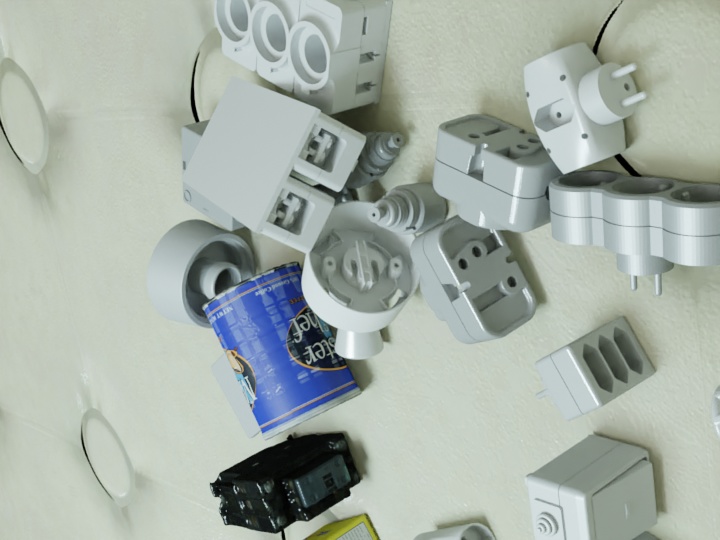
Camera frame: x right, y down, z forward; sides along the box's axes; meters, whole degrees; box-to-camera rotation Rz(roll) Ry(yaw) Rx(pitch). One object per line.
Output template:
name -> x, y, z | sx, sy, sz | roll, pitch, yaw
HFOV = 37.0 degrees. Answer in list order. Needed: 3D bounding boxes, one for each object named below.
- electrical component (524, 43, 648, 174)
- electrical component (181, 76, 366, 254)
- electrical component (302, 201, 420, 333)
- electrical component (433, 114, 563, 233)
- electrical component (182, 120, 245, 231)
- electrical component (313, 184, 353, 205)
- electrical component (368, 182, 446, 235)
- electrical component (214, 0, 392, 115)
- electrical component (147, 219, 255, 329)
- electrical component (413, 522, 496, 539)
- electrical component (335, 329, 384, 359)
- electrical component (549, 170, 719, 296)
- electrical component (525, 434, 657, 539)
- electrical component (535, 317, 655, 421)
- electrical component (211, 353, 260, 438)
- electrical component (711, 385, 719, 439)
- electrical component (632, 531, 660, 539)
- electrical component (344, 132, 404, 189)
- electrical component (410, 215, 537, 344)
electrical component -> 0.153, -0.111, 0.702 | 0.079, 0.043, 0.077 | -19, 92, 53
electrical component -> -0.075, -0.091, 0.910 | 0.105, 0.060, 0.186 | -63, 32, 4
electrical component -> 0.000, 0.000, 0.902 | 0.099, 0.099, 0.064 | 51, 146, 21
electrical component -> 0.101, -0.068, 0.779 | 0.095, 0.054, 0.059 | 31, 129, 38
electrical component -> -0.132, -0.095, 1.053 | 0.100, 0.048, 0.099 | 31, 129, 38
electrical component -> -0.039, -0.053, 0.949 | 0.048, 0.062, 0.048 | 26, 126, 42
electrical component -> 0.035, -0.048, 0.854 | 0.040, 0.078, 0.040 | 8, 103, 38
electrical component -> -0.051, -0.200, 0.892 | 0.150, 0.062, 0.089 | 35, 132, 36
electrical component -> -0.153, 0.007, 1.085 | 0.060, 0.108, 0.108 | 17, 120, 39
electrical component -> 0.090, 0.269, 0.964 | 0.077, 0.044, 0.079 | -30, 84, 52
electrical component -> -0.002, 0.046, 0.966 | 0.045, 0.045, 0.055 | 20, 122, 44
electrical component -> 0.185, -0.019, 0.700 | 0.138, 0.052, 0.073 | 14, 117, 47
electrical component -> 0.167, 0.170, 0.779 | 0.061, 0.096, 0.061 | 9, 115, 48
electrical component -> 0.156, 0.077, 0.771 | 0.077, 0.066, 0.047 | -38, 77, 51
electrical component -> -0.101, 0.115, 1.116 | 0.099, 0.048, 0.100 | 60, 142, 11
electrical component -> 0.257, 0.089, 0.675 | 0.062, 0.048, 0.048 | -23, 89, 46
electrical component -> 0.231, 0.273, 0.781 | 0.186, 0.060, 0.105 | 28, 127, 40
electrical component -> 0.009, -0.095, 0.889 | 0.078, 0.040, 0.040 | -22, 90, 53
electrical component -> 0.084, 0.007, 0.824 | 0.095, 0.054, 0.059 | 61, 155, -3
